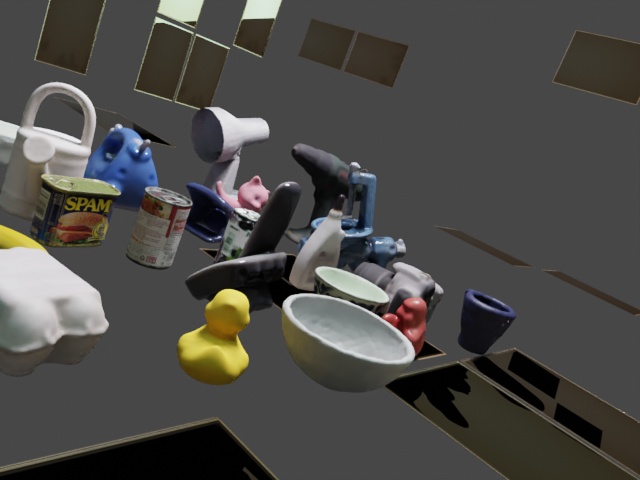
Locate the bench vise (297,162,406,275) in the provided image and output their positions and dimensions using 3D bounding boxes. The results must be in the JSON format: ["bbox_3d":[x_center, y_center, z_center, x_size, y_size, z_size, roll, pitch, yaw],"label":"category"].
[{"bbox_3d":[0.078,-0.033,1.131,0.208,0.220,0.121,12,16,-36],"label":"bench vise"}]

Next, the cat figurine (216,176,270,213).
[{"bbox_3d":[-0.162,-0.083,1.174,0.128,0.118,0.067,14,15,-30],"label":"cat figurine"}]

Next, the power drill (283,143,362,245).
[{"bbox_3d":[-0.001,-0.091,1.265,0.230,0.208,0.075,9,18,-43],"label":"power drill"}]

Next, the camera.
[{"bbox_3d":[0.132,0.084,1.006,0.136,0.101,0.144,28,14,26],"label":"camera"}]

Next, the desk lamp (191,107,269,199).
[{"bbox_3d":[-0.209,-0.191,1.326,0.117,0.213,0.204,30,15,34],"label":"desk lamp"}]

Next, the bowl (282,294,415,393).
[{"bbox_3d":[0.024,0.133,0.687,0.167,0.075,0.167,21,13,-5],"label":"bowl"}]

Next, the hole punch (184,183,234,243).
[{"bbox_3d":[-0.194,-0.051,1.050,0.108,0.091,0.101,28,14,27],"label":"hole punch"}]

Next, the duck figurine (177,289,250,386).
[{"bbox_3d":[-0.104,0.096,0.606,0.077,0.086,0.104,20,13,-8],"label":"duck figurine"}]

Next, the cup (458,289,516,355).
[{"bbox_3d":[0.274,0.144,1.004,0.092,0.095,0.117,16,14,-23],"label":"cup"}]

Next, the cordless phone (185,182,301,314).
[{"bbox_3d":[-0.094,0.002,0.784,0.094,0.185,0.148,25,13,17],"label":"cordless phone"}]

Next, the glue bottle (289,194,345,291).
[{"bbox_3d":[0.009,0.003,0.972,0.078,0.173,0.037,9,17,-43],"label":"glue bottle"}]

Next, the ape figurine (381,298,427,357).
[{"bbox_3d":[0.127,0.126,0.844,0.076,0.092,0.077,18,13,-15],"label":"ape figurine"}]

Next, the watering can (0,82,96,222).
[{"bbox_3d":[-0.382,-0.126,0.820,0.101,0.194,0.172,12,16,-37],"label":"watering can"}]

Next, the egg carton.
[{"bbox_3d":[-0.273,0.059,0.520,0.150,0.069,0.107,28,14,26],"label":"egg carton"}]

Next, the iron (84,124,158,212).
[{"bbox_3d":[-0.366,-0.145,1.041,0.119,0.141,0.257,11,17,-39],"label":"iron"}]
